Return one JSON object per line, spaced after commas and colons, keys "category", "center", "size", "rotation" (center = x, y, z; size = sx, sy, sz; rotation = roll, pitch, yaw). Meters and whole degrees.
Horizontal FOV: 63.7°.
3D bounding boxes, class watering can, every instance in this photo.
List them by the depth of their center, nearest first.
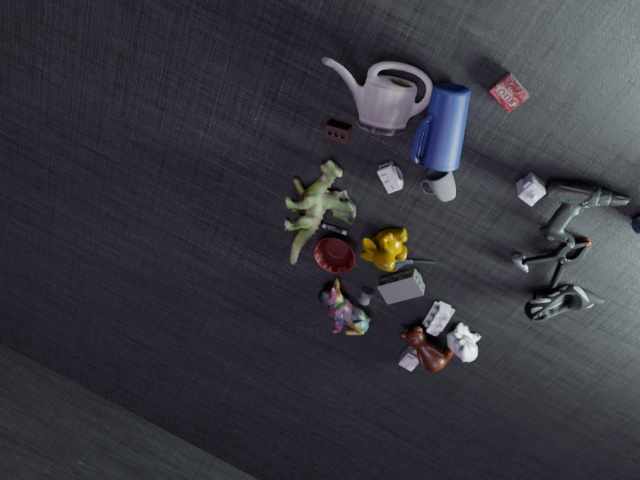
{"category": "watering can", "center": [0.162, -0.427, 1.533], "size": [0.347, 0.106, 0.219], "rotation": [8, 124, -6]}

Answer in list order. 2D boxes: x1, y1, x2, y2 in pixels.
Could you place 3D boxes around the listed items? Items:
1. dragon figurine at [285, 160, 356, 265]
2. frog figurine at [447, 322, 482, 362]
{"category": "dragon figurine", "center": [0.006, -0.091, 1.812], "size": [0.243, 0.124, 0.402], "rotation": [4, 115, 7]}
{"category": "frog figurine", "center": [0.530, 0.403, 1.914], "size": [0.121, 0.163, 0.136], "rotation": [-24, 112, 32]}
